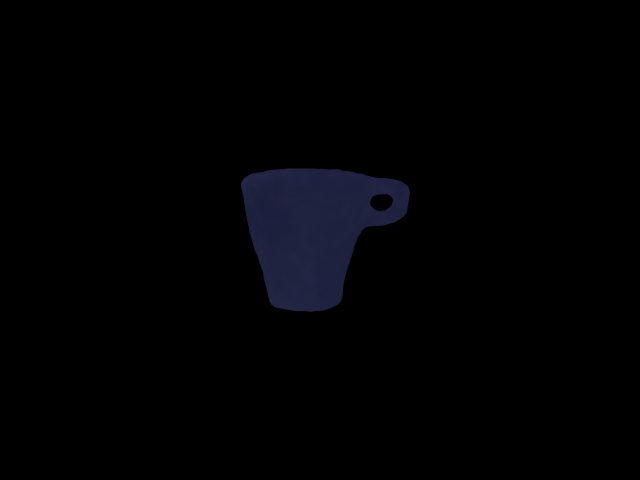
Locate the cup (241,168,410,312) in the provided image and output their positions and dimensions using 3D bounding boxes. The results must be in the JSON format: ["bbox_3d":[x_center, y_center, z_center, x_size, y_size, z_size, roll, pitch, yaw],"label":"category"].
[{"bbox_3d":[0.004,0.001,0.400,0.117,0.095,0.092,0,0,13],"label":"cup"}]
